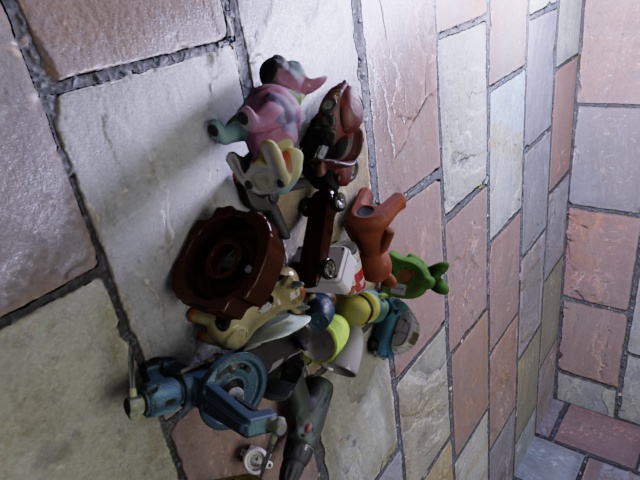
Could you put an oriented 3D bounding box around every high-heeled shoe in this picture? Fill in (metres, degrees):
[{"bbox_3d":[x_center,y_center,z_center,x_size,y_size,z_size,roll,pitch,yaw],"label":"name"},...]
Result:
[{"bbox_3d":[-0.127,0.216,0.981,0.249,0.145,0.086,-20,101,-17],"label":"high-heeled shoe"}]

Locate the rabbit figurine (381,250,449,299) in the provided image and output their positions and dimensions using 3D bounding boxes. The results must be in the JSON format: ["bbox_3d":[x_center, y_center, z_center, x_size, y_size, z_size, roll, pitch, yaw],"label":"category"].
[{"bbox_3d":[0.247,0.083,1.359,0.170,0.159,0.121,-6,96,-68],"label":"rabbit figurine"}]

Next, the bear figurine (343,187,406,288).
[{"bbox_3d":[0.126,0.001,1.181,0.132,0.120,0.195,-52,139,-35],"label":"bear figurine"}]

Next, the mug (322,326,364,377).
[{"bbox_3d":[0.064,0.247,1.207,0.109,0.081,0.107,48,55,-48],"label":"mug"}]

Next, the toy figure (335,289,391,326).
[{"bbox_3d":[0.104,0.152,1.219,0.180,0.089,0.082,12,86,-51],"label":"toy figure"}]

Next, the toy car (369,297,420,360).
[{"bbox_3d":[0.197,0.228,1.356,0.109,0.103,0.161,37,69,-50],"label":"toy car"}]

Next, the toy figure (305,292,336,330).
[{"bbox_3d":[0.003,0.121,1.078,0.154,0.058,0.064,-78,160,-65],"label":"toy figure"}]

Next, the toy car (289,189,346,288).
[{"bbox_3d":[-0.002,-0.003,0.998,0.053,0.089,0.202,36,54,-48],"label":"toy car"}]

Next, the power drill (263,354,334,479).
[{"bbox_3d":[-0.049,0.344,1.062,0.232,0.086,0.207,-59,134,-41],"label":"power drill"}]

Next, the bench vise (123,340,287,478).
[{"bbox_3d":[-0.150,0.226,0.772,0.223,0.241,0.128,9,95,-46],"label":"bench vise"}]

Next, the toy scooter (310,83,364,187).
[{"bbox_3d":[0.026,-0.174,0.931,0.135,0.075,0.183,-36,129,-54],"label":"toy scooter"}]

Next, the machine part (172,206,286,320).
[{"bbox_3d":[-0.136,0.034,0.807,0.056,0.180,0.179,40,68,-53],"label":"machine part"}]

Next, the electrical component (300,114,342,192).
[{"bbox_3d":[0.016,-0.160,1.038,0.134,0.058,0.115,45,67,-49],"label":"electrical component"}]

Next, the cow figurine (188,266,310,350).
[{"bbox_3d":[-0.105,0.107,0.899,0.195,0.127,0.085,-40,135,-38],"label":"cow figurine"}]

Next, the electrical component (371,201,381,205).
[{"bbox_3d":[0.128,-0.051,1.246,0.094,0.021,0.063,49,62,-48],"label":"electrical component"}]

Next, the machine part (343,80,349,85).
[{"bbox_3d":[0.053,-0.244,1.079,0.084,0.039,0.138,-53,136,-36],"label":"machine part"}]

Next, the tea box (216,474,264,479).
[{"bbox_3d":[-0.167,0.496,0.984,0.169,0.068,0.098,20,85,-52],"label":"tea box"}]

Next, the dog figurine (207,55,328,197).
[{"bbox_3d":[-0.060,-0.194,0.876,0.219,0.109,0.191,-46,113,-40],"label":"dog figurine"}]

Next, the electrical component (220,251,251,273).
[{"bbox_3d":[-0.125,0.030,0.894,0.119,0.075,0.047,-49,136,-26],"label":"electrical component"}]
